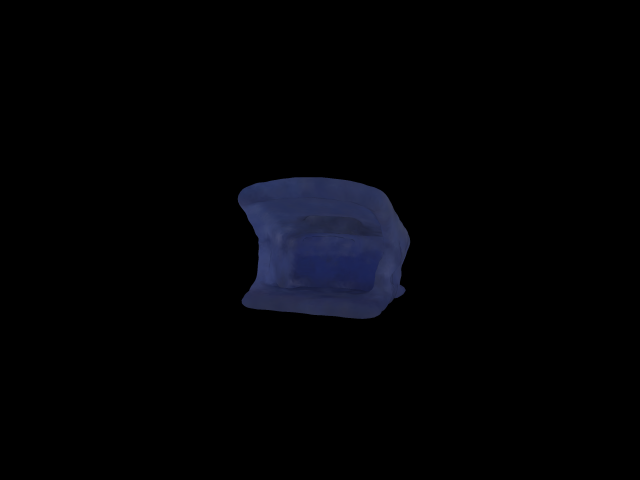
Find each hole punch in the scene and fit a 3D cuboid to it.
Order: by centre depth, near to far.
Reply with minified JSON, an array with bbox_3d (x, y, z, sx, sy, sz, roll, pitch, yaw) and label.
[{"bbox_3d":[0.004,0.001,0.400,0.108,0.091,0.101,2,7,20],"label":"hole punch"}]
